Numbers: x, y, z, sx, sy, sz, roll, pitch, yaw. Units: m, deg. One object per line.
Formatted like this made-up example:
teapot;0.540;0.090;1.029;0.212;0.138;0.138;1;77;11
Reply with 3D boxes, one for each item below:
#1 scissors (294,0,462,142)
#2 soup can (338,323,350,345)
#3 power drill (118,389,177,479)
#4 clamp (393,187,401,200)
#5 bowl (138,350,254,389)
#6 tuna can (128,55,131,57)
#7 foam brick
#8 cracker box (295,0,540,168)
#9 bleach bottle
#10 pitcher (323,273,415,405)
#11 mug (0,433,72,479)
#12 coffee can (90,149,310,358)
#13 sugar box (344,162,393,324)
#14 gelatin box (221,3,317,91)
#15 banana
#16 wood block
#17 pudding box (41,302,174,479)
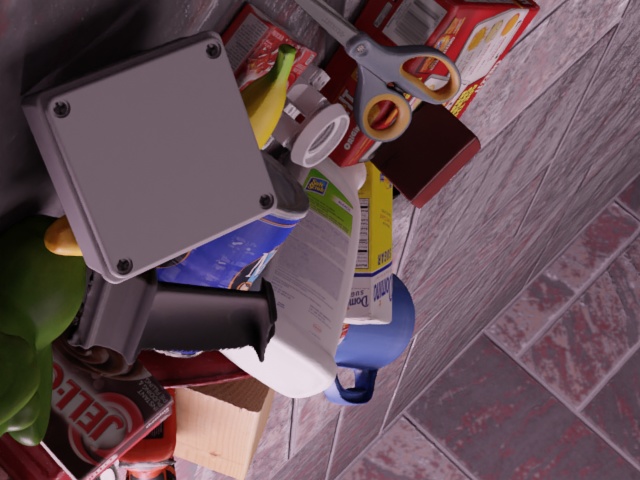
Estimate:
scissors;0.022;-0.125;0.781;0.201;0.016;0.096;13;125;-39
soup can;-0.016;0.079;1.010;0.068;0.068;0.102;-51;169;12
power drill;-0.166;0.208;1.042;0.057;0.184;0.188;-4;135;-8
clamp;0.033;-0.037;1.125;0.171;0.039;0.120;-38;158;-11
bowl;-0.117;0.087;0.904;0.161;0.162;0.055;-7;93;-66
tuna can;-0.113;-0.073;0.663;0.086;0.034;0.086;-43;163;-16
foam brick;0.090;-0.073;0.901;0.078;0.053;0.051;-45;166;8
cracker box;0.087;-0.155;0.926;0.164;0.072;0.213;-54;164;26
bleach bottle;-0.006;0.001;0.897;0.068;0.102;0.250;-31;-149;45
pitcher;0.016;0.095;1.212;0.145;0.149;0.242;-50;161;9
mug;-0.211;0.158;0.868;0.117;0.081;0.093;-25;152;-54
coffee can;-0.088;0.000;0.777;0.140;0.103;0.102;-53;163;19
sugar box;0.042;-0.008;1.016;0.093;0.048;0.176;19;68;-73
gelatin box;-0.047;-0.117;0.739;0.073;0.030;0.089;-50;164;10
banana;-0.087;-0.046;0.669;0.197;0.037;0.069;-43;146;-19
wood block;-0.099;0.168;1.124;0.206;0.091;0.090;105;5;-59
pudding box;-0.178;0.113;0.790;0.090;0.113;0.039;-41;166;-23
